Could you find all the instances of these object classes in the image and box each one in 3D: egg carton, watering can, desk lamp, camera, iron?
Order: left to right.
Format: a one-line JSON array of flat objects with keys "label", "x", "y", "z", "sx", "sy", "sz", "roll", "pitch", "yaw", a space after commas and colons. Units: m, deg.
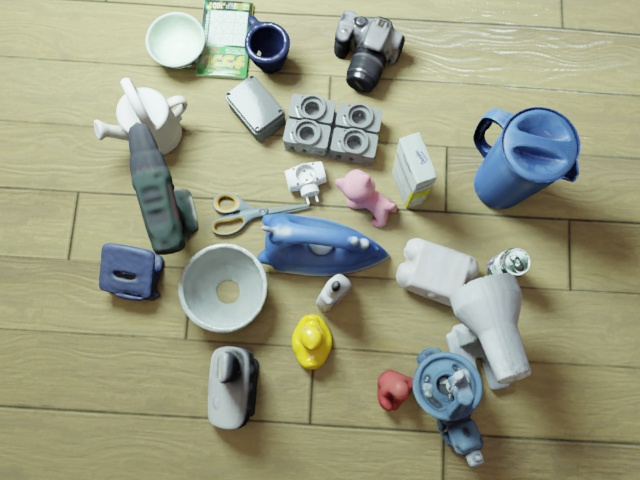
[{"label": "watering can", "x": -0.342, "y": -0.235, "z": 1.097, "sx": 0.101, "sy": 0.194, "sz": 0.173, "roll": 42, "pitch": 82, "yaw": 7}, {"label": "iron", "x": 0.010, "y": 0.004, "z": 1.081, "sx": 0.258, "sy": 0.141, "sz": 0.119, "roll": 6, "pitch": 79, "yaw": 1}, {"label": "camera", "x": 0.089, "y": -0.387, "z": 1.179, "sx": 0.143, "sy": 0.101, "sz": 0.137, "roll": 21, "pitch": 79, "yaw": 4}, {"label": "egg carton", "x": 0.227, "y": 0.064, "z": 1.108, "sx": 0.150, "sy": 0.069, "sz": 0.107, "roll": 18, "pitch": 79, "yaw": 3}, {"label": "desk lamp", "x": 0.300, "y": 0.172, "z": 1.015, "sx": 0.118, "sy": 0.213, "sz": 0.203, "roll": -12, "pitch": 79, "yaw": -3}]

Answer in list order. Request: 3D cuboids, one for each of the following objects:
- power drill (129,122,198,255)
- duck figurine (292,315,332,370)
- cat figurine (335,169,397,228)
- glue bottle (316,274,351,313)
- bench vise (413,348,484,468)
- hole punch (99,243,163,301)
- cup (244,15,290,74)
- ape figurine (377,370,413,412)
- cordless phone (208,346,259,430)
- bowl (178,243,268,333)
[{"label": "power drill", "x": -0.290, "y": -0.078, "z": 1.060, "sx": 0.075, "sy": 0.208, "sz": 0.229, "roll": -15, "pitch": 79, "yaw": -3}, {"label": "duck figurine", "x": -0.015, "y": 0.190, "z": 1.073, "sx": 0.077, "sy": 0.086, "sz": 0.104, "roll": 2, "pitch": 79, "yaw": 0}, {"label": "cat figurine", "x": 0.093, "y": -0.090, "z": 1.112, "sx": 0.127, "sy": 0.118, "sz": 0.067, "roll": 33, "pitch": 80, "yaw": 6}, {"label": "glue bottle", "x": 0.026, "y": 0.093, "z": 1.048, "sx": 0.037, "sy": 0.173, "sz": 0.078, "roll": 39, "pitch": 81, "yaw": 7}, {"label": "bench vise", "x": 0.248, "y": 0.283, "z": 0.989, "sx": 0.121, "sy": 0.220, "sz": 0.207, "roll": -37, "pitch": 81, "yaw": -7}, {"label": "hole punch", "x": -0.361, "y": 0.063, "z": 1.091, "sx": 0.108, "sy": 0.091, "sz": 0.101, "roll": 10, "pitch": 79, "yaw": 1}, {"label": "cup", "x": -0.113, "y": -0.396, "z": 1.182, "sx": 0.092, "sy": 0.095, "sz": 0.117, "roll": -32, "pitch": 81, "yaw": -6}, {"label": "ape figurine", "x": 0.142, "y": 0.277, "z": 1.054, "sx": 0.078, "sy": 0.092, "sz": 0.076, "roll": -22, "pitch": 80, "yaw": -5}, {"label": "cordless phone", "x": -0.164, "y": 0.261, "z": 1.006, "sx": 0.094, "sy": 0.185, "sz": 0.147, "roll": -1, "pitch": 79, "yaw": 0}, {"label": "bowl", "x": -0.180, "y": 0.094, "z": 1.095, "sx": 0.167, "sy": 0.075, "sz": 0.167, "roll": 0, "pitch": 79, "yaw": -1}]
